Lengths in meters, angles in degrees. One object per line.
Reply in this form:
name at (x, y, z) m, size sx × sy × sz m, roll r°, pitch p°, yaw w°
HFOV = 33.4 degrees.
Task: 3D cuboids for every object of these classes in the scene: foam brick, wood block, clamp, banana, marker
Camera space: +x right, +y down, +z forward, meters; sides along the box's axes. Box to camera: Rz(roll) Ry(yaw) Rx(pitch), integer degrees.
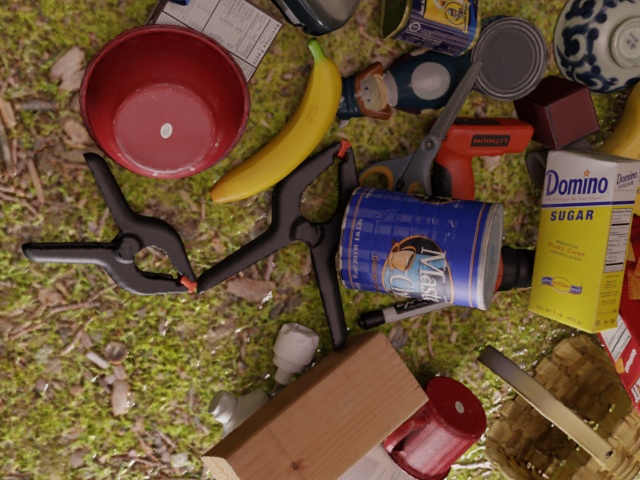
foam brick at (0.244, -0.133, 1.108) m, size 0.051 × 0.078 × 0.053 m, roll -26°, pitch 113°, yaw -8°
wood block at (-0.005, 0.190, 1.075) m, size 0.205 × 0.090 × 0.091 m, roll -37°, pitch 95°, yaw -23°
clamp at (-0.190, -0.007, 1.045) m, size 0.171 × 0.039 × 0.120 m, roll 24°, pitch 104°, yaw -24°
banana at (-0.033, -0.106, 1.045) m, size 0.069 × 0.037 × 0.198 m, roll 26°, pitch 114°, yaw -20°
clamp at (-0.007, 0.001, 1.086) m, size 0.164 × 0.036 × 0.210 m, roll 30°, pitch 90°, yaw -7°
marker at (0.099, 0.075, 1.160) m, size 0.121 × 0.020 × 0.020 m, roll -14°, pitch 109°, yaw -11°

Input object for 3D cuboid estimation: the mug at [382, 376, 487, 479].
mug at (0.117, 0.201, 1.143) m, size 0.117 × 0.093 × 0.082 m, roll -1°, pitch 139°, yaw -42°

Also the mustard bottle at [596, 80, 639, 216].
mustard bottle at (0.360, -0.122, 1.119) m, size 0.096 × 0.058 × 0.192 m, roll 25°, pitch 101°, yaw -20°

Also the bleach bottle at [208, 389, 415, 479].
bleach bottle at (-0.005, 0.225, 1.154) m, size 0.250 × 0.068 × 0.102 m, roll 32°, pitch 90°, yaw -19°

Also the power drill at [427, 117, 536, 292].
power drill at (0.175, -0.034, 1.128) m, size 0.184 × 0.057 × 0.188 m, roll 0°, pitch 106°, yaw -16°

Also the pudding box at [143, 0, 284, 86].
pudding box at (-0.104, -0.198, 1.012) m, size 0.113 × 0.039 × 0.090 m, roll 29°, pitch 97°, yaw -23°

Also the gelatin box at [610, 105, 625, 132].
gelatin box at (0.372, -0.138, 1.167) m, size 0.073 × 0.030 × 0.089 m, roll 26°, pitch 97°, yaw -20°

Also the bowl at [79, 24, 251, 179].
bowl at (-0.144, -0.115, 0.991) m, size 0.162 × 0.055 × 0.162 m, roll -3°, pitch 123°, yaw -4°

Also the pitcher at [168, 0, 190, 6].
pitcher at (-0.107, -0.331, 0.911) m, size 0.149 × 0.145 × 0.243 m, roll 30°, pitch 90°, yaw -3°

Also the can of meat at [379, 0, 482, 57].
can of meat at (0.109, -0.235, 1.036) m, size 0.083 × 0.058 × 0.102 m, roll 12°, pitch 73°, yaw -21°

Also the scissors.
scissors at (0.092, -0.095, 1.071) m, size 0.096 × 0.016 × 0.202 m, roll 22°, pitch 111°, yaw 21°

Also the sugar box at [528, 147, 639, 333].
sugar box at (0.268, -0.002, 1.092) m, size 0.048 × 0.093 × 0.176 m, roll -7°, pitch 106°, yaw -35°

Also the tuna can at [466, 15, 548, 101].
tuna can at (0.189, -0.188, 1.099) m, size 0.086 × 0.034 × 0.086 m, roll -4°, pitch 107°, yaw -14°

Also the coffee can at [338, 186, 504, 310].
coffee can at (0.098, 0.007, 1.028) m, size 0.140 × 0.102 × 0.103 m, roll 8°, pitch 106°, yaw 17°

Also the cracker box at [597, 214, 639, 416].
cracker box at (0.376, 0.067, 1.133) m, size 0.164 × 0.214 × 0.072 m, roll -8°, pitch 142°, yaw -13°
